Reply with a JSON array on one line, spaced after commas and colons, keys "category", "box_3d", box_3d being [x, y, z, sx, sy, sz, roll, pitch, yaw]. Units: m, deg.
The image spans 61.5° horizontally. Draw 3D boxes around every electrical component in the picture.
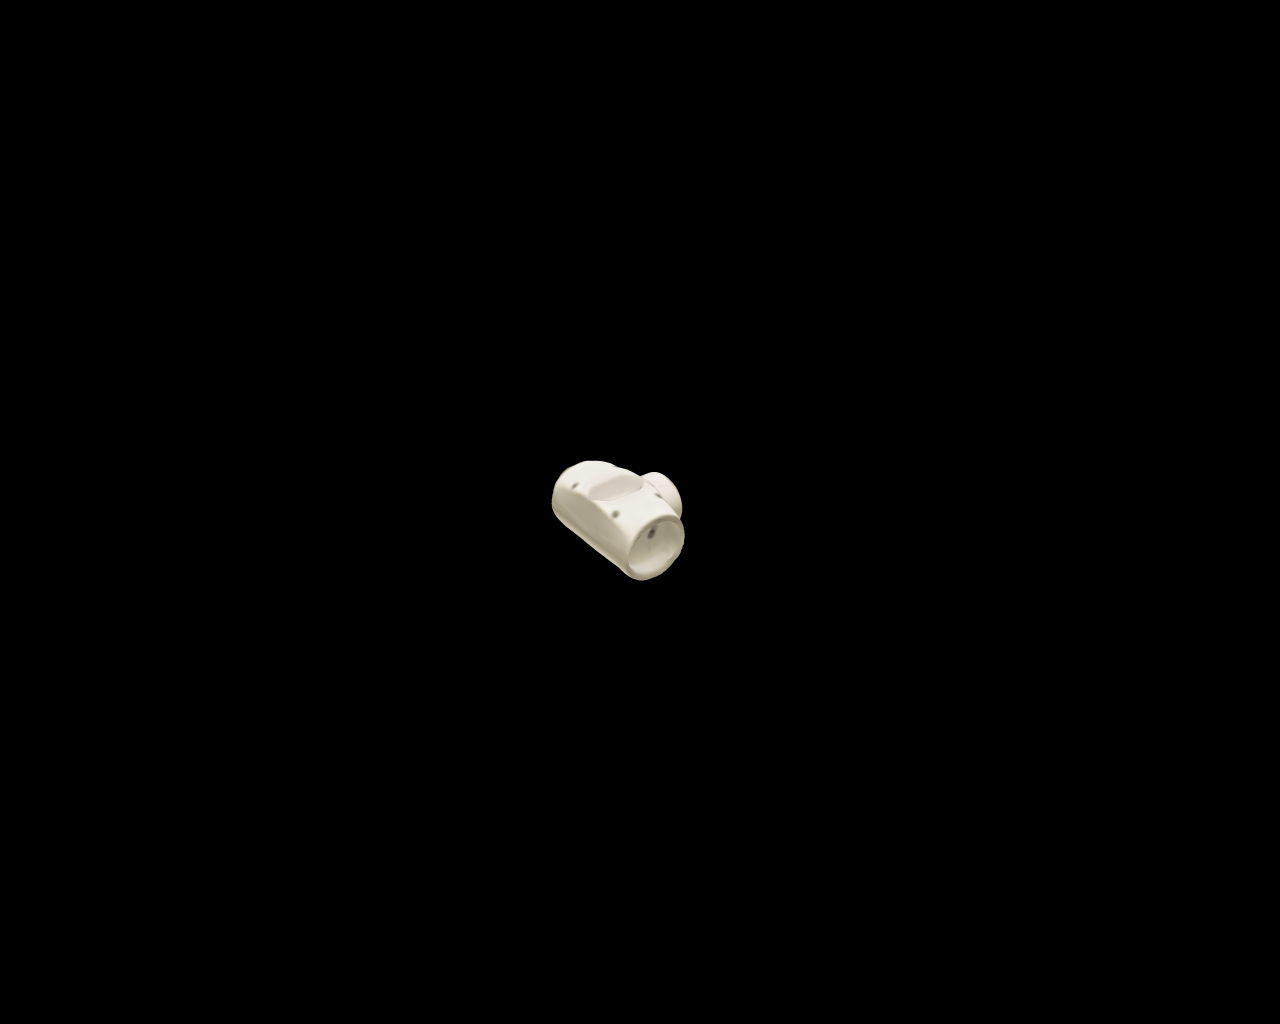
[{"category": "electrical component", "box_3d": [0.001, -0.003, 0.650, 0.079, 0.043, 0.077, -22, 40, -30]}]
